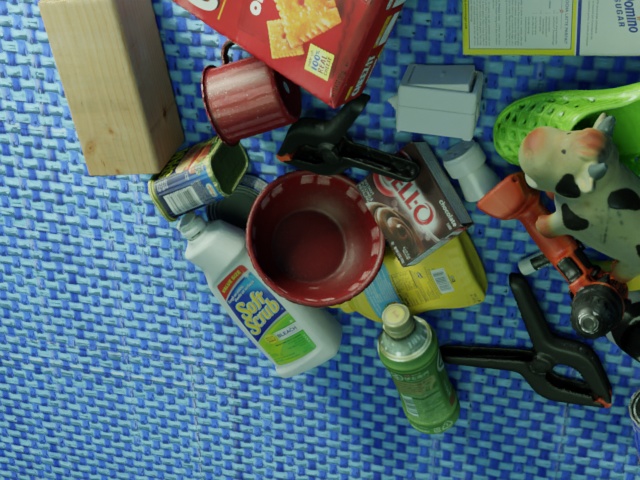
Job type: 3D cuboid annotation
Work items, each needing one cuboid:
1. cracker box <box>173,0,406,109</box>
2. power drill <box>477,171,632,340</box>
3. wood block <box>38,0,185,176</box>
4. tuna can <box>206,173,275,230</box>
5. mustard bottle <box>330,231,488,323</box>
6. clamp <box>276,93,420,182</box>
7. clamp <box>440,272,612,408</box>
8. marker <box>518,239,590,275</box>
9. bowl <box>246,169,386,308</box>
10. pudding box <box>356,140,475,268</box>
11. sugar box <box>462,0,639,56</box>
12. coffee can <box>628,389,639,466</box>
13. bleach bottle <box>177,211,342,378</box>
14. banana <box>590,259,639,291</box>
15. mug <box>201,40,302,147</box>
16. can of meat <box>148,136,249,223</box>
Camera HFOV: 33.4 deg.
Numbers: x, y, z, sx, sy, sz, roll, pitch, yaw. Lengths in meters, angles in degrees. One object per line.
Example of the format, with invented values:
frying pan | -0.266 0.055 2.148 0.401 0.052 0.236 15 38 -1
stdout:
cracker box | -0.027 -0.254 1.033 0.214 0.072 0.164 35 124 13
power drill | 0.245 0.016 1.107 0.057 0.184 0.188 -40 82 19
wood block | -0.226 -0.183 1.182 0.090 0.090 0.206 0 122 17
tuna can | -0.090 -0.036 1.271 0.086 0.033 0.086 8 124 12
mustard bottle | 0.093 0.049 1.255 0.192 0.058 0.096 -17 115 26
clamp | 0.026 -0.098 1.164 0.172 0.039 0.120 -9 127 51
clamp | 0.256 0.143 1.280 0.210 0.036 0.165 37 129 -11
marker | 0.279 0.009 1.196 0.121 0.020 0.020 -26 112 30
bowl | -0.008 0.002 1.224 0.162 0.162 0.055 29 164 -3
pudding box | 0.104 -0.040 1.177 0.090 0.039 0.113 -38 76 33
sugar box | 0.228 -0.229 1.040 0.176 0.048 0.093 2 123 12
coffee can | 0.425 0.248 1.257 0.103 0.102 0.140 -7 120 21
bleach bottle | -0.084 0.060 1.285 0.103 0.068 0.250 -27 122 29
banana | 0.376 0.007 1.153 0.198 0.037 0.069 -33 109 32
mug | -0.074 -0.167 1.155 0.082 0.093 0.117 -14 81 19
can of meat | -0.137 -0.074 1.219 0.084 0.102 0.057 -19 115 24
